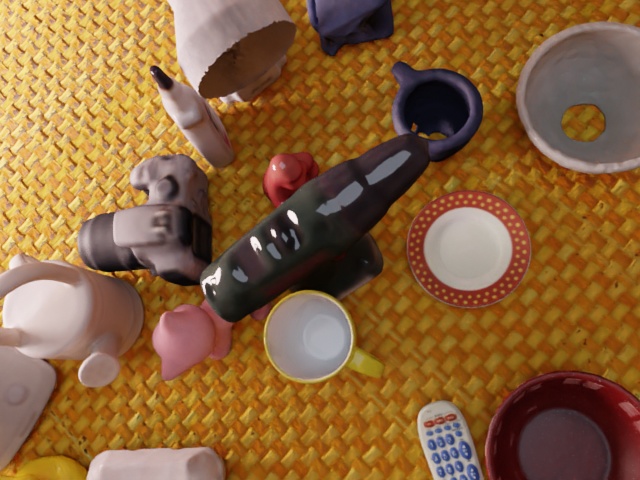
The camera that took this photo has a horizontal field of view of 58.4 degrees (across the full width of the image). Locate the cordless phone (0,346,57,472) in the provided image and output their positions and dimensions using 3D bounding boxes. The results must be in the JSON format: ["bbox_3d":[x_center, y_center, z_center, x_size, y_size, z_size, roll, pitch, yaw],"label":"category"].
[{"bbox_3d":[-0.377,0.173,0.586,0.094,0.185,0.148,25,82,15],"label":"cordless phone"}]

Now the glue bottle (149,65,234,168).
[{"bbox_3d":[-0.143,-0.141,0.628,0.037,0.173,0.078,-28,74,2],"label":"glue bottle"}]

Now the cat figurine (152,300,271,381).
[{"bbox_3d":[-0.122,0.084,0.599,0.067,0.118,0.128,41,86,16],"label":"cat figurine"}]

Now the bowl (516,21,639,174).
[{"bbox_3d":[0.290,-0.139,0.606,0.167,0.075,0.167,-2,76,9],"label":"bowl"}]

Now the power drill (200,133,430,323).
[{"bbox_3d":[0.005,0.002,0.551,0.229,0.208,0.075,-34,73,0],"label":"power drill"}]

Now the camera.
[{"bbox_3d":[-0.201,-0.020,0.646,0.136,0.101,0.143,-6,76,8],"label":"camera"}]

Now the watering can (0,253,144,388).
[{"bbox_3d":[-0.263,0.075,0.585,0.172,0.194,0.101,20,81,14],"label":"watering can"}]

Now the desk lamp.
[{"bbox_3d":[-0.111,-0.234,0.624,0.118,0.214,0.203,-35,74,0],"label":"desk lamp"}]

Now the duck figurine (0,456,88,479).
[{"bbox_3d":[-0.295,0.272,0.600,0.104,0.086,0.077,16,80,13],"label":"duck figurine"}]

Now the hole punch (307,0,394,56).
[{"bbox_3d":[0.033,-0.292,0.677,0.101,0.091,0.108,-10,75,7],"label":"hole punch"}]

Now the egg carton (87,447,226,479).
[{"bbox_3d":[-0.168,0.270,0.588,0.150,0.069,0.107,-6,76,8],"label":"egg carton"}]

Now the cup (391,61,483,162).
[{"bbox_3d":[0.117,-0.133,0.623,0.091,0.095,0.117,-37,74,0],"label":"cup"}]

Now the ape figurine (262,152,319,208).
[{"bbox_3d":[-0.032,-0.066,0.634,0.076,0.092,0.078,29,83,15],"label":"ape figurine"}]
